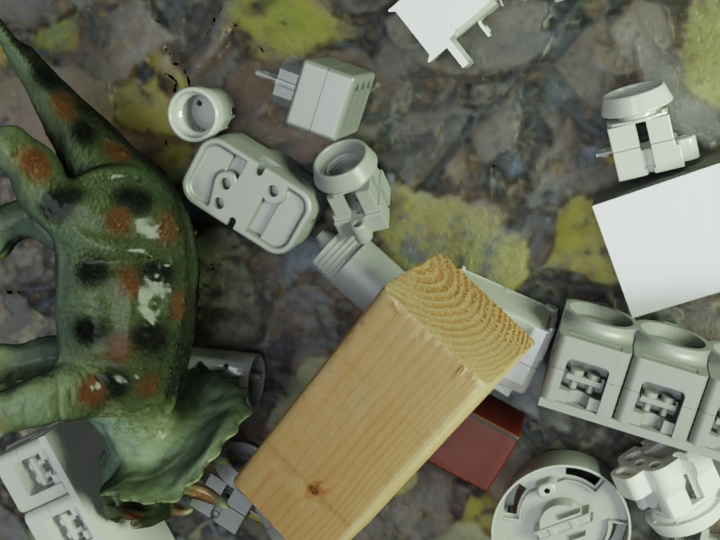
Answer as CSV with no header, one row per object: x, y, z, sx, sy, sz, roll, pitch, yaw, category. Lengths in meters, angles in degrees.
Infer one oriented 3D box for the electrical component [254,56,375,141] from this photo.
-0.038,-0.130,0.770,0.077,0.066,0.047,21,107,8,electrical component

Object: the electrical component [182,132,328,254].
-0.075,-0.059,0.799,0.095,0.059,0.053,32,108,5,electrical component

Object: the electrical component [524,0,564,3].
0.136,-0.203,0.722,0.081,0.043,0.043,-13,99,16,electrical component

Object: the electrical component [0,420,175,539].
-0.224,0.195,0.878,0.062,0.089,0.150,-26,95,18,electrical component

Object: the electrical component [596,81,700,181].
0.192,-0.096,0.733,0.066,0.048,0.055,-13,107,16,electrical component

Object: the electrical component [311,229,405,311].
0.000,0.000,0.803,0.081,0.043,0.043,42,109,2,electrical component

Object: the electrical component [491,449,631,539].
0.150,0.185,0.797,0.099,0.064,0.099,3,103,13,electrical component

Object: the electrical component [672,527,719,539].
0.258,0.220,0.790,0.064,0.042,0.081,9,105,10,electrical component

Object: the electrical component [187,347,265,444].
-0.119,0.101,0.855,0.077,0.043,0.079,5,104,13,electrical component

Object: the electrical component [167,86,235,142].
-0.117,-0.118,0.803,0.040,0.046,0.040,3,103,13,electrical component

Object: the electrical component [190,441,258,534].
-0.101,0.172,0.867,0.066,0.048,0.055,32,116,5,electrical component

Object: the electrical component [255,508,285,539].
-0.036,0.197,0.845,0.047,0.066,0.076,-27,95,18,electrical component

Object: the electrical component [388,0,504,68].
0.061,-0.182,0.747,0.064,0.042,0.081,-38,92,15,electrical component

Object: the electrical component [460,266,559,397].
0.088,0.043,0.781,0.096,0.062,0.061,24,107,8,electrical component

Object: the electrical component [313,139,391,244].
-0.005,-0.061,0.777,0.048,0.066,0.055,-12,133,16,electrical component

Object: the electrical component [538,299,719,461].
0.207,0.073,0.744,0.150,0.089,0.061,17,106,10,electrical component

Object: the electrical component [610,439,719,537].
0.226,0.153,0.771,0.078,0.058,0.057,-28,99,-18,electrical component
